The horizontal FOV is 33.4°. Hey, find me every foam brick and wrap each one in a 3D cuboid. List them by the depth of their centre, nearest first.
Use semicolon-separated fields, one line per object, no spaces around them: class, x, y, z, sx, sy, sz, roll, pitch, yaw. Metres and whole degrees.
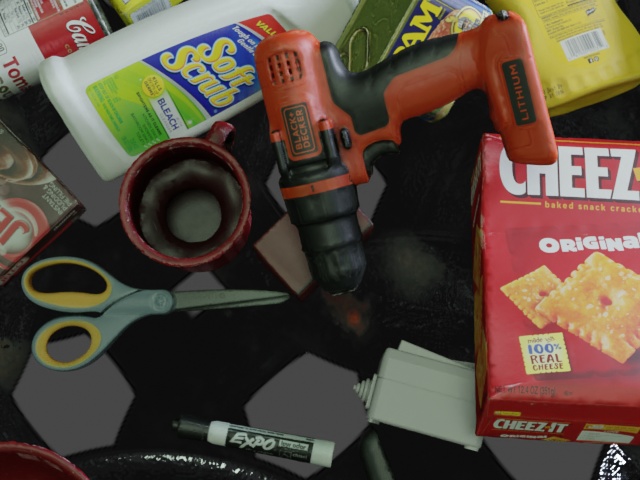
foam brick;-0.005;0.001;0.792;0.078;0.053;0.051;-44;82;-7

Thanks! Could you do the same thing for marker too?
marker;-0.050;0.147;0.785;0.121;0.020;0.020;10;81;3

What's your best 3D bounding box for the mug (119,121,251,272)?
mug;-0.090;-0.032;0.784;0.093;0.081;0.117;18;82;4

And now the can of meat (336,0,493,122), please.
can of meat;0.069;-0.145;0.784;0.083;0.057;0.102;18;109;-37

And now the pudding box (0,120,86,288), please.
pudding box;-0.248;-0.033;0.810;0.090;0.039;0.113;-44;82;-5

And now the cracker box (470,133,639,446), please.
cracker box;0.189;0.030;0.736;0.164;0.072;0.213;3;58;2

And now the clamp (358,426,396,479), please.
clamp;0.096;0.248;0.756;0.164;0.036;0.210;8;83;2

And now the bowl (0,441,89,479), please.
bowl;-0.219;0.225;0.758;0.162;0.055;0.162;0;81;1

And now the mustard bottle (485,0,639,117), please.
mustard bottle;0.173;-0.195;0.816;0.096;0.058;0.191;-19;81;-3

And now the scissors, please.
scissors;-0.131;0.064;0.803;0.202;0.016;0.096;13;83;3

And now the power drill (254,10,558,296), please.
power drill;0.060;-0.066;0.720;0.188;0.057;0.184;-13;98;9

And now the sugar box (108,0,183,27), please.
sugar box;-0.163;-0.261;0.843;0.093;0.048;0.176;-35;78;-7

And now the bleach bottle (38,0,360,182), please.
bleach bottle;-0.074;-0.144;0.792;0.251;0.068;0.102;-29;122;-1

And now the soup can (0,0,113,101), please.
soup can;-0.215;-0.157;0.815;0.102;0.068;0.068;-25;81;-3
